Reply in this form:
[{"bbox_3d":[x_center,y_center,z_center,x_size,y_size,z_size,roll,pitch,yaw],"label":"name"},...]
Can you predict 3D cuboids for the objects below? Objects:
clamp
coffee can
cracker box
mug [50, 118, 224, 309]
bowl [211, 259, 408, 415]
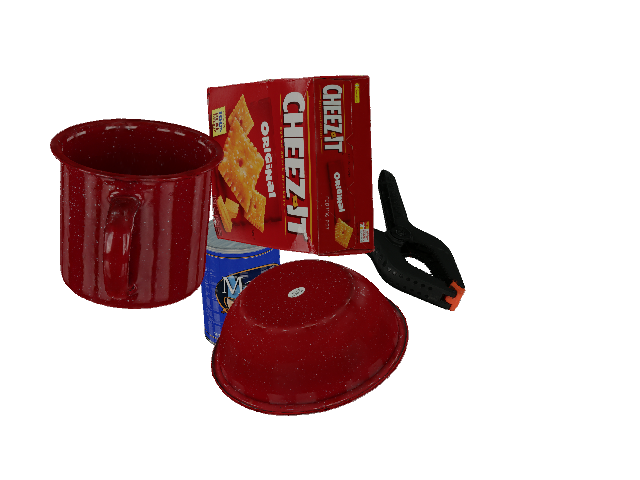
[{"bbox_3d":[0.073,0.004,1.190,0.164,0.036,0.210,-17,51,-34],"label":"clamp"},{"bbox_3d":[-0.099,0.051,1.334,0.103,0.140,0.103,-2,25,1],"label":"coffee can"},{"bbox_3d":[-0.035,-0.075,1.049,0.072,0.164,0.214,-6,8,-31],"label":"cracker box"},{"bbox_3d":[-0.102,-0.010,0.583,0.093,0.081,0.117,4,24,-6],"label":"mug"},{"bbox_3d":[-0.013,0.063,0.843,0.162,0.055,0.162,-9,33,6],"label":"bowl"}]
